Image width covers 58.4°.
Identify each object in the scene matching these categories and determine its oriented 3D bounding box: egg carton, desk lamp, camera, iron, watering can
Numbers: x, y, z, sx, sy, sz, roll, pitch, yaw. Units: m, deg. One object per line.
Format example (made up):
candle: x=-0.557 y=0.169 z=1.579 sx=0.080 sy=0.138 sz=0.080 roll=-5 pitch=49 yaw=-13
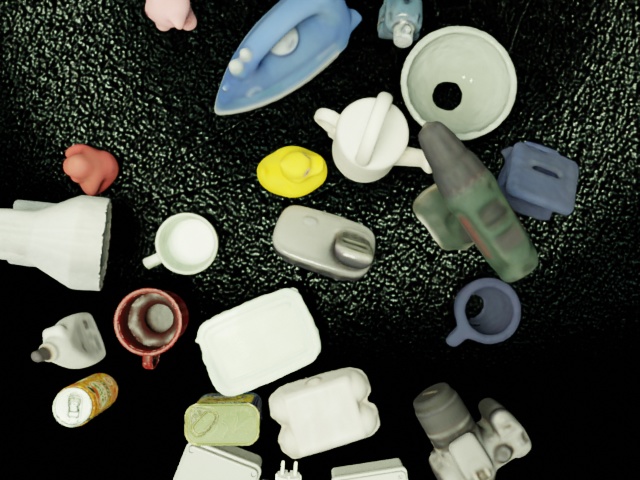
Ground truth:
egg carton: x=0.006 y=0.248 z=0.830 sx=0.150 sy=0.069 sz=0.107 roll=-17 pitch=88 yaw=-2
desk lamp: x=-0.355 y=-0.001 z=0.758 sx=0.203 sy=0.213 sz=0.118 roll=5 pitch=88 yaw=-1
camera: x=0.208 y=0.271 z=0.819 sx=0.143 sy=0.100 sz=0.137 roll=-31 pitch=89 yaw=-2
iron: x=-0.060 y=-0.281 z=0.813 sx=0.258 sy=0.141 sz=0.118 roll=-43 pitch=89 yaw=-3
watering can: x=0.078 y=-0.142 z=0.785 sx=0.173 sy=0.194 sz=0.101 roll=1 pitch=88 yaw=-1

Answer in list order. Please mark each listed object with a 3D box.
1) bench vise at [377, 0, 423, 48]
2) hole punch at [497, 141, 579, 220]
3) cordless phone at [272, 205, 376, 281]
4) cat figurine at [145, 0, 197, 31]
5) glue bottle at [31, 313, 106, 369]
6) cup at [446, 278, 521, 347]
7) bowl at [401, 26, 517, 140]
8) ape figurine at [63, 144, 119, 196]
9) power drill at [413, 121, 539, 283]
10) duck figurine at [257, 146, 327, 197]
bench vise: x=0.135 y=-0.383 z=0.783 sx=0.121 sy=0.219 sz=0.207 roll=-14 pitch=88 yaw=-2
hole punch: x=0.319 y=-0.091 z=0.841 sx=0.108 sy=0.091 sz=0.101 roll=20 pitch=87 yaw=-1
cordless phone: x=0.007 y=0.003 z=0.782 sx=0.147 sy=0.185 sz=0.094 roll=15 pitch=87 yaw=-1
cat figurine: x=-0.217 y=-0.356 z=0.823 sx=0.067 sy=0.117 sz=0.128 roll=-1 pitch=88 yaw=-1
glue bottle: x=-0.344 y=0.143 z=0.773 sx=0.037 sy=0.173 sz=0.078 roll=-20 pitch=88 yaw=-2
cup: x=0.222 y=0.109 z=0.829 sx=0.118 sy=0.095 sz=0.092 roll=-41 pitch=89 yaw=-3
bowl: x=0.199 y=-0.224 z=0.851 sx=0.167 sy=0.074 sz=0.167 roll=0 pitch=88 yaw=-2
ape figurine: x=-0.336 y=-0.104 z=0.823 sx=0.076 sy=0.092 sz=0.078 roll=-6 pitch=88 yaw=-2
power drill: x=0.192 y=-0.045 z=0.777 sx=0.075 sy=0.208 sz=0.230 roll=-38 pitch=89 yaw=-2
duck figurine: x=-0.041 y=-0.104 z=0.834 sx=0.104 sy=0.086 sz=0.077 roll=-5 pitch=88 yaw=-2
